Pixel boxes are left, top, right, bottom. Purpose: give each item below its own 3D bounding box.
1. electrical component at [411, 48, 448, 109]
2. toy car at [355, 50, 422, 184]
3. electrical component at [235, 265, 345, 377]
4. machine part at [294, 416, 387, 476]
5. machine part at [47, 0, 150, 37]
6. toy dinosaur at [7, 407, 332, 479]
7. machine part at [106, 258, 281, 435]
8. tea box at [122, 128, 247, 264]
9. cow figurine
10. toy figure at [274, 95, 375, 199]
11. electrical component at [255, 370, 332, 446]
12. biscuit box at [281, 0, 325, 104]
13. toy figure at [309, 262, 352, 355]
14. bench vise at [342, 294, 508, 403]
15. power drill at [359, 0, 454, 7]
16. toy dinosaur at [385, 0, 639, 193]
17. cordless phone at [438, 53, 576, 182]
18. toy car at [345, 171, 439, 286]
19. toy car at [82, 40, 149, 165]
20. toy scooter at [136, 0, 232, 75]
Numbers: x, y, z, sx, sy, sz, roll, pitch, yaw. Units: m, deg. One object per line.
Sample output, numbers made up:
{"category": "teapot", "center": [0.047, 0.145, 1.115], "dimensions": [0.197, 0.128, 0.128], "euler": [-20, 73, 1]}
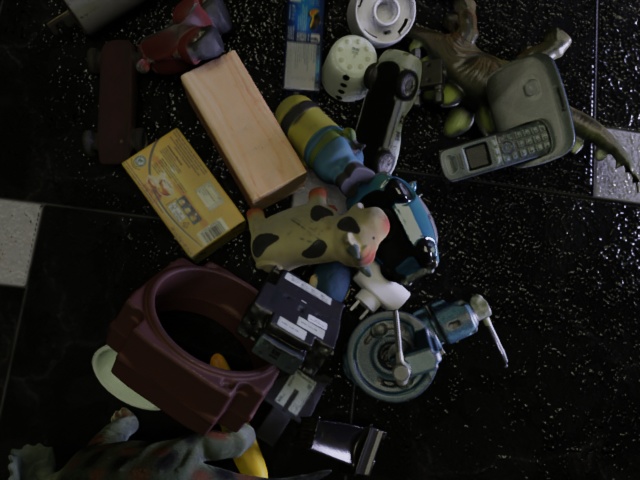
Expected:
{"category": "electrical component", "center": [0.158, -0.243, 0.800], "dimensions": [0.063, 0.021, 0.094], "euler": [-4, 78, 24]}
{"category": "toy car", "center": [0.091, -0.176, 0.794], "dimensions": [0.074, 0.056, 0.201], "euler": [26, 108, 36]}
{"category": "electrical component", "center": [-0.036, 0.103, 0.669], "dimensions": [0.115, 0.134, 0.058], "euler": [30, 116, -1]}
{"category": "machine part", "center": [0.029, 0.277, 0.732], "dimensions": [0.138, 0.039, 0.084], "euler": [31, 83, -29]}
{"category": "machine part", "center": [-0.306, -0.385, 0.816], "dimensions": [0.243, 0.079, 0.079], "euler": [-36, 85, -11]}
{"category": "toy dinosaur", "center": [-0.207, 0.283, 0.624], "dimensions": [0.405, 0.192, 0.131], "euler": [-10, 93, 21]}
{"category": "machine part", "center": [-0.142, 0.123, 0.679], "dimensions": [0.201, 0.201, 0.087], "euler": [35, 116, 1]}
{"category": "tea box", "center": [-0.193, -0.062, 0.775], "dimensions": [0.098, 0.068, 0.169], "euler": [-34, 84, -10]}
{"category": "cow figurine", "center": [-0.002, -0.002, 0.732], "dimensions": [0.195, 0.085, 0.127], "euler": [-15, 55, 12]}
{"category": "toy figure", "center": [0.003, -0.141, 0.773], "dimensions": [0.082, 0.089, 0.180], "euler": [-32, 55, -9]}
{"category": "electrical component", "center": [-0.043, 0.224, 0.750], "dimensions": [0.075, 0.047, 0.119], "euler": [30, 79, 1]}
{"category": "biscuit box", "center": [-0.026, -0.313, 0.838], "dimensions": [0.059, 0.063, 0.202], "euler": [4, 79, -4]}
{"category": "toy figure", "center": [0.006, 0.098, 0.772], "dimensions": [0.064, 0.058, 0.154], "euler": [18, 82, 0]}
{"category": "bench vise", "center": [0.128, 0.140, 0.695], "dimensions": [0.224, 0.240, 0.128], "euler": [-15, 85, 8]}
{"category": "power drill", "center": [0.139, -0.466, 0.872], "dimensions": [0.207, 0.086, 0.232], "euler": [5, 81, -8]}
{"category": "toy dinosaur", "center": [0.297, -0.229, 0.837], "dimensions": [0.472, 0.105, 0.198], "euler": [25, 86, 9]}
{"category": "cordless phone", "center": [0.245, -0.163, 0.749], "dimensions": [0.184, 0.089, 0.146], "euler": [-17, 92, 3]}
{"category": "toy car", "center": [0.121, -0.021, 0.778], "dimensions": [0.103, 0.109, 0.161], "euler": [-19, 74, -48]}
{"category": "toy car", "center": [-0.299, -0.203, 0.798], "dimensions": [0.089, 0.053, 0.202], "euler": [-4, 76, -4]}
{"category": "toy scooter", "center": [-0.203, -0.296, 0.791], "dimensions": [0.135, 0.075, 0.184], "euler": [-20, 40, 14]}
